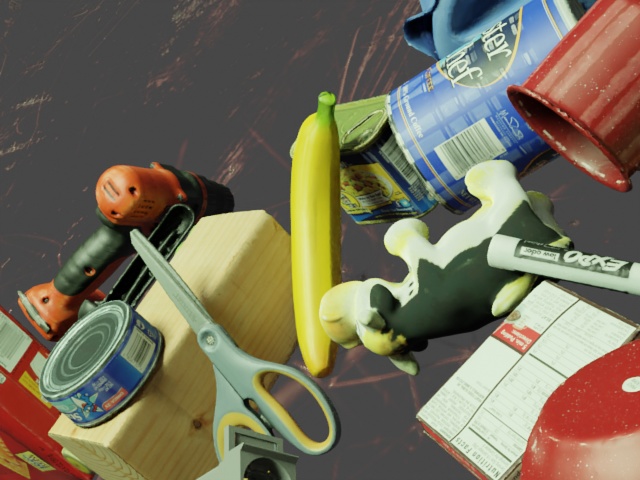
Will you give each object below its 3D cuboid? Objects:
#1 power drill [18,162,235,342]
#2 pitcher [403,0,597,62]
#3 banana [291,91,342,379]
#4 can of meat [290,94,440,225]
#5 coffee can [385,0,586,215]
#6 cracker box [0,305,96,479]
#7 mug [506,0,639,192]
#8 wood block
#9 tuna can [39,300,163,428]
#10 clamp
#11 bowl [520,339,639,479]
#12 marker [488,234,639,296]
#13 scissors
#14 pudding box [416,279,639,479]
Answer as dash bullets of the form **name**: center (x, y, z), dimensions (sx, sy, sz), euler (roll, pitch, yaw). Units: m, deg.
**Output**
- **power drill**: center (-0.176, 0.010, 0.986), dimensions (0.057, 0.184, 0.188), euler (47, 107, 22)
- **pitcher**: center (0.150, -0.211, 0.867), dimensions (0.145, 0.149, 0.243), euler (-52, 19, 21)
- **banana**: center (-0.004, -0.003, 0.762), dimensions (0.037, 0.198, 0.069), euler (-1, 2, 4)
- **can of meat**: center (0.041, -0.059, 0.822), dimensions (0.102, 0.084, 0.057), euler (-4, 46, 52)
- **coffee can**: center (0.131, -0.095, 0.732), dimensions (0.140, 0.102, 0.102), euler (-31, 29, 23)
- **cracker box**: center (-0.293, 0.138, 0.903), dimensions (0.214, 0.164, 0.072), euler (-16, 35, 42)
- **mug**: center (0.178, -0.080, 0.613), dimensions (0.117, 0.093, 0.081), euler (42, 91, 23)
- **wood block**: center (-0.090, 0.085, 0.785), dimensions (0.090, 0.090, 0.206), euler (-5, 45, 51)
- **tuna can**: center (-0.151, 0.083, 0.730), dimensions (0.086, 0.033, 0.086), euler (-32, 30, 20)
- **clamp**: center (-0.187, 0.075, 0.905), dimensions (0.210, 0.036, 0.164), euler (-53, 1, 32)
- **bowl**: center (0.145, 0.082, 0.448), dimensions (0.162, 0.055, 0.162), euler (-27, 9, 4)
- **marker**: center (0.151, 0.017, 0.582), dimensions (0.121, 0.020, 0.020), euler (12, 55, 27)
- **scissors**: center (-0.075, 0.086, 0.710), dimensions (0.096, 0.202, 0.016), euler (-59, -20, 12)
- **pudding box**: center (0.117, 0.082, 0.568), dimensions (0.113, 0.039, 0.090), euler (-47, 27, -4)
